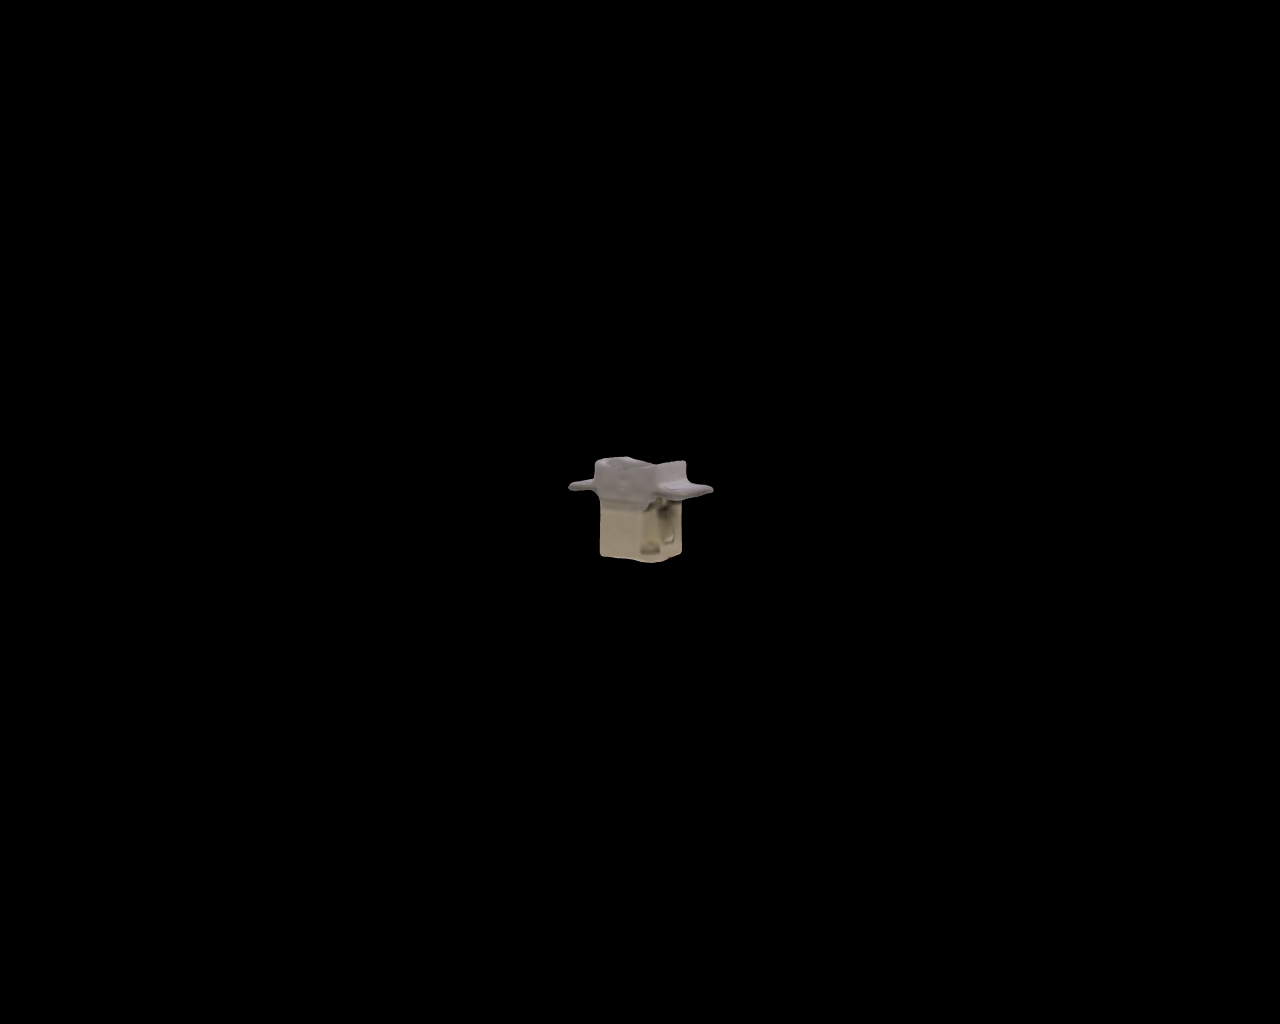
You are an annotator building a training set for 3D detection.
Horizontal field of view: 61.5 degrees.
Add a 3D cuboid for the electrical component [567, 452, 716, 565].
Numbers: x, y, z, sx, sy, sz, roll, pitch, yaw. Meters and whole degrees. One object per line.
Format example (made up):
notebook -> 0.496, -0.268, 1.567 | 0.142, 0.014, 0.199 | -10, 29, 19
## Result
electrical component -> 0.001, -0.003, 0.650 | 0.081, 0.063, 0.042 | 6, 11, 32
